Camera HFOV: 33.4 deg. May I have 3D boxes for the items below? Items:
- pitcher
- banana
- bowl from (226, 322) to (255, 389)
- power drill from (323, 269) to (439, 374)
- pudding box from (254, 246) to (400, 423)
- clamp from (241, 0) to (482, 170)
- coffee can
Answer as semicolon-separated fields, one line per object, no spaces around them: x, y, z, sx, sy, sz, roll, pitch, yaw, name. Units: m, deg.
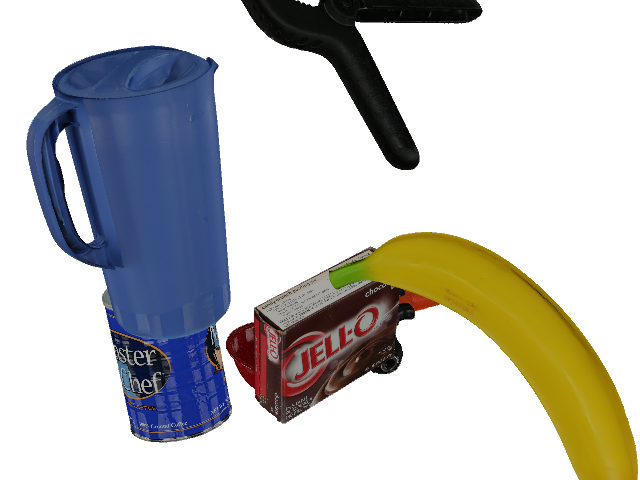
-0.153;-0.035;0.924;0.149;0.243;0.145;-5;27;1;pitcher
0.099;0.055;0.552;0.198;0.070;0.037;41;23;13;banana
-0.041;0.159;1.361;0.162;0.055;0.162;5;21;-2;bowl
0.103;0.072;1.119;0.187;0.057;0.184;-7;27;-16;power drill
0.005;0.067;0.765;0.113;0.090;0.039;-29;49;-32;pudding box
0.013;-0.154;0.770;0.209;0.164;0.036;25;-28;-16;clamp
-0.147;0.109;1.036;0.103;0.140;0.103;-8;16;2;coffee can
